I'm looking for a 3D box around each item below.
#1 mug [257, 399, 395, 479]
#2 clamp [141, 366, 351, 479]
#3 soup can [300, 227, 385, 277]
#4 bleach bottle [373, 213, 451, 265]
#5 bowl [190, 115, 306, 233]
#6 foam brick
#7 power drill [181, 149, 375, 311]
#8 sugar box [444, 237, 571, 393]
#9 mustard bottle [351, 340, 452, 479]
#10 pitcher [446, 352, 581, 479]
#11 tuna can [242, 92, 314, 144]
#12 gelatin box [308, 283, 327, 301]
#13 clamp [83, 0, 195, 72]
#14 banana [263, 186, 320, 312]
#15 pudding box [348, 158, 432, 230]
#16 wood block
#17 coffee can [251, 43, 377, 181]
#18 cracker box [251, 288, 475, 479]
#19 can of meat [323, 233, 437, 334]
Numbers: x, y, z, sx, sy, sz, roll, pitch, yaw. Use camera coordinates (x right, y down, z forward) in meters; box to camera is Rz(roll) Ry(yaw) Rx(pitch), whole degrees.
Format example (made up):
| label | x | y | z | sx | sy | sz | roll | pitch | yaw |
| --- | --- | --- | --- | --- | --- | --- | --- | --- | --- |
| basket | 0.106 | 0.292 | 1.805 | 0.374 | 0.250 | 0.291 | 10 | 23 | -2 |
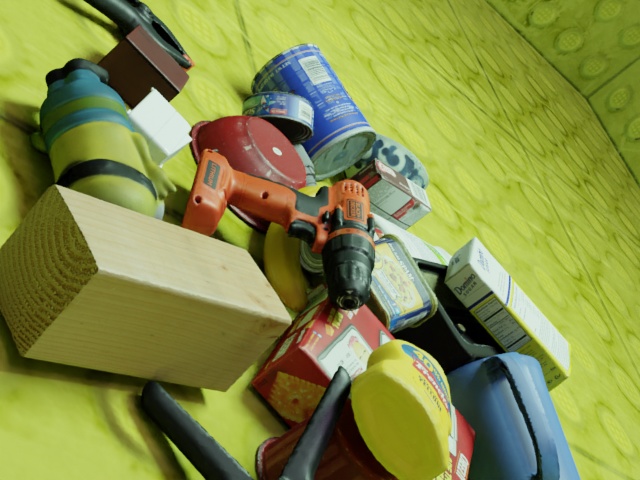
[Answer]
| label | x | y | z | sx | sy | sz | roll | pitch | yaw |
| --- | --- | --- | --- | --- | --- | --- | --- | --- | --- |
| mug | 0.012 | 0.193 | 0.871 | 0.093 | 0.082 | 0.117 | 26 | 34 | -46 |
| clamp | -0.049 | 0.187 | 0.779 | 0.164 | 0.036 | 0.210 | 3 | 58 | -12 |
| soup can | 0.027 | 0.011 | 1.192 | 0.102 | 0.069 | 0.068 | 13 | 43 | -55 |
| bleach bottle | 0.125 | 0.038 | 1.340 | 0.250 | 0.068 | 0.103 | 21 | 30 | -53 |
| bowl | -0.066 | -0.083 | 1.177 | 0.162 | 0.055 | 0.162 | 40 | 25 | -24 |
| foam brick | -0.182 | -0.172 | 1.097 | 0.078 | 0.051 | 0.053 | 45 | 23 | -14 |
| power drill | -0.037 | -0.012 | 1.025 | 0.187 | 0.057 | 0.184 | 16 | 32 | -10 |
| sugar box | 0.216 | 0.086 | 1.222 | 0.176 | 0.048 | 0.093 | 46 | 22 | -5 |
| mustard bottle | 0.075 | 0.133 | 0.899 | 0.096 | 0.058 | 0.191 | 56 | 11 | 0 |
| pitcher | 0.206 | 0.242 | 1.091 | 0.149 | 0.145 | 0.243 | 29 | 34 | -47 |
| tuna can | -0.050 | -0.142 | 1.248 | 0.086 | 0.086 | 0.034 | 23 | 65 | -49 |
| gelatin box | 0.031 | 0.085 | 1.137 | 0.089 | 0.030 | 0.073 | 58 | 24 | 11 |
| clamp | -0.208 | -0.243 | 1.171 | 0.171 | 0.039 | 0.120 | 46 | 24 | -14 |
| banana | -0.023 | -0.001 | 1.094 | 0.197 | 0.070 | 0.037 | -68 | 150 | -46 |
| pudding box | 0.073 | -0.044 | 1.332 | 0.113 | 0.090 | 0.039 | 29 | 33 | -43 |
| wood block | -0.131 | 0.042 | 0.804 | 0.205 | 0.091 | 0.090 | 20 | 28 | -51 |
| coffee can | -0.008 | -0.160 | 1.337 | 0.140 | 0.103 | 0.102 | 58 | 24 | 16 |
| cracker box | 0.047 | 0.160 | 1.001 | 0.213 | 0.072 | 0.164 | 50 | 24 | -7 |
| can of meat | 0.061 | 0.051 | 1.109 | 0.083 | 0.058 | 0.102 | -16 | 71 | -48 |
